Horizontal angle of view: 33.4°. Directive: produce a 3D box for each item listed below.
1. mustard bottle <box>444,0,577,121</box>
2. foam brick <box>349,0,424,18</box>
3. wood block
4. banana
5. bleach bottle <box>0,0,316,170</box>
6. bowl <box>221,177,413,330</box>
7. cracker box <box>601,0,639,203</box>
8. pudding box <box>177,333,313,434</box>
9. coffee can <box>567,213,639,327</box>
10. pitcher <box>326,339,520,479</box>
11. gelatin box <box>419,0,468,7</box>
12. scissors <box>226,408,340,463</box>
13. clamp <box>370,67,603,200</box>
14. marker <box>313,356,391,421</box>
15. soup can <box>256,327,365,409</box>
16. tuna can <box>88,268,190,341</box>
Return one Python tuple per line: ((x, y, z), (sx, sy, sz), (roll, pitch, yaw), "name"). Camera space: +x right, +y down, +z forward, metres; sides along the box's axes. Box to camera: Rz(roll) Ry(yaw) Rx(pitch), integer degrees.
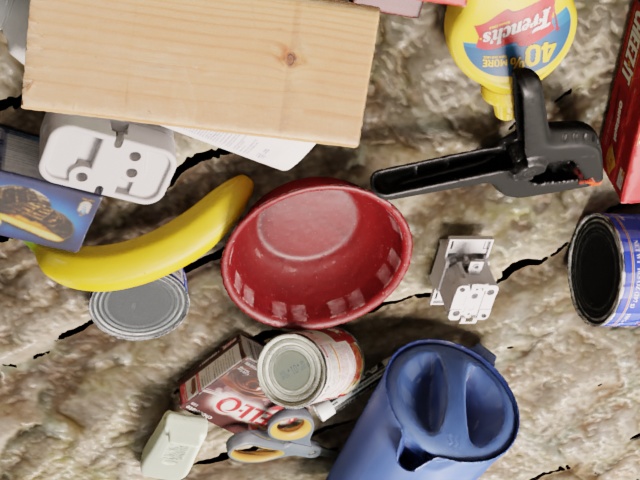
((0.139, -0.169, 0.778), (0.096, 0.058, 0.191), (-9, 133, -3), "mustard bottle")
((0.050, -0.202, 0.733), (0.051, 0.053, 0.078), (4, 129, -16), "foam brick")
((-0.078, -0.119, 0.674), (0.206, 0.090, 0.091), (6, 102, -14), "wood block")
((-0.144, 0.001, 0.864), (0.197, 0.037, 0.069), (-13, 91, -3), "banana")
((-0.112, -0.129, 0.752), (0.250, 0.068, 0.103), (18, 139, -24), "bleach bottle")
((-0.006, 0.001, 0.901), (0.162, 0.055, 0.162), (-6, 132, -7), "bowl")
((0.347, -0.121, 0.860), (0.213, 0.072, 0.164), (-5, 131, -7), "cracker box")
((-0.067, 0.146, 1.029), (0.090, 0.039, 0.113), (-38, 129, 21), "pudding box")
((0.310, 0.027, 0.962), (0.140, 0.103, 0.103), (1, 131, -13), "coffee can")
((0.089, 0.211, 1.050), (0.149, 0.145, 0.243), (2, 139, -23), "pitcher")
((0.063, -0.192, 0.686), (0.089, 0.030, 0.073), (4, 130, -17), "gelatin box")
((-0.004, 0.200, 1.075), (0.201, 0.016, 0.096), (10, 135, -41), "scissors")
((0.151, -0.064, 0.854), (0.165, 0.036, 0.209), (-30, 153, 33), "clamp")
((0.048, 0.135, 1.034), (0.121, 0.020, 0.020), (-32, 134, -12), "marker")
((-0.008, 0.114, 0.963), (0.069, 0.068, 0.102), (-33, 167, 17), "soup can")
((-0.157, 0.046, 0.923), (0.086, 0.034, 0.086), (-6, 132, -7), "tuna can")
